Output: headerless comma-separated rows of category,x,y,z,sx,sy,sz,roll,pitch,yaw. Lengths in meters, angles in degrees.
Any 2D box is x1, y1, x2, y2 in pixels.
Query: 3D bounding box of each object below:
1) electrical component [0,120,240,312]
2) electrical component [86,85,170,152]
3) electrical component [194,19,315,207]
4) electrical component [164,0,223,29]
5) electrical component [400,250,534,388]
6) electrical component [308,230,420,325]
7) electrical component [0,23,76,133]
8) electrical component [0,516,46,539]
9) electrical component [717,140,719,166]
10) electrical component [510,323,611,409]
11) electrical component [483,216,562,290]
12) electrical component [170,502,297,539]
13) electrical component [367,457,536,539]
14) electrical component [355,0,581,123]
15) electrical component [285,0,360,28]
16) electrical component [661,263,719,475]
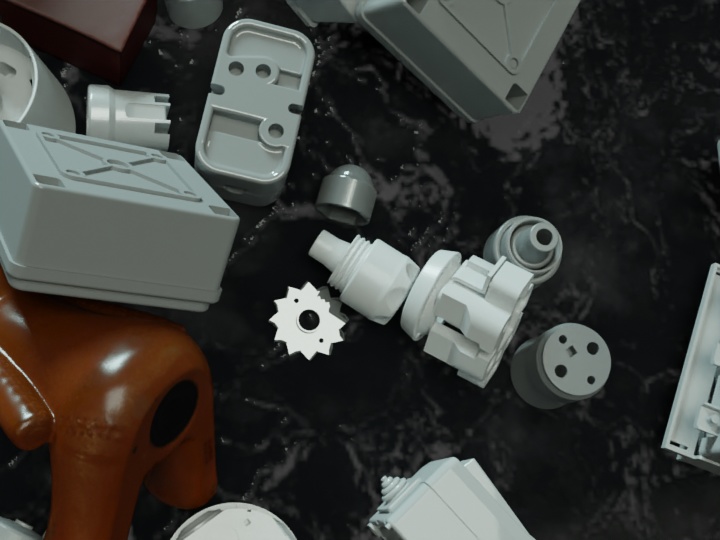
electrical component,-0.134,-0.030,0.563,0.109,0.109,0.056,9,109,-31
electrical component,-0.136,-0.087,0.630,0.046,0.040,0.040,1,77,-16
electrical component,-0.063,-0.089,0.632,0.054,0.059,0.095,13,75,-6
electrical component,-0.103,-0.176,0.641,0.044,0.065,0.044,-1,62,1
electrical component,0.060,0.023,0.623,0.057,0.078,0.058,27,41,15
electrical component,0.000,0.000,0.630,0.062,0.043,0.043,32,74,1
electrical component,-0.220,-0.092,0.616,0.099,0.064,0.099,-1,69,2
electrical component,-0.193,0.164,0.561,0.040,0.040,0.078,28,75,-2
electrical component,0.276,-0.050,0.658,0.108,0.108,0.060,3,83,-9
electrical component,0.118,0.057,0.631,0.045,0.055,0.045,2,76,-9
electrical component,0.100,-0.012,0.640,0.043,0.062,0.043,2,77,-9
electrical component,-0.067,0.165,0.577,0.080,0.051,0.080,2,77,-9
electrical component,0.052,0.144,0.596,0.061,0.061,0.096,-42,87,-16
electrical component,0.069,-0.164,0.652,0.109,0.056,0.108,38,72,-28
electrical component,-0.018,-0.207,0.648,0.100,0.048,0.099,45,68,-43
electrical component,0.239,0.062,0.646,0.079,0.063,0.121,21,75,-4
